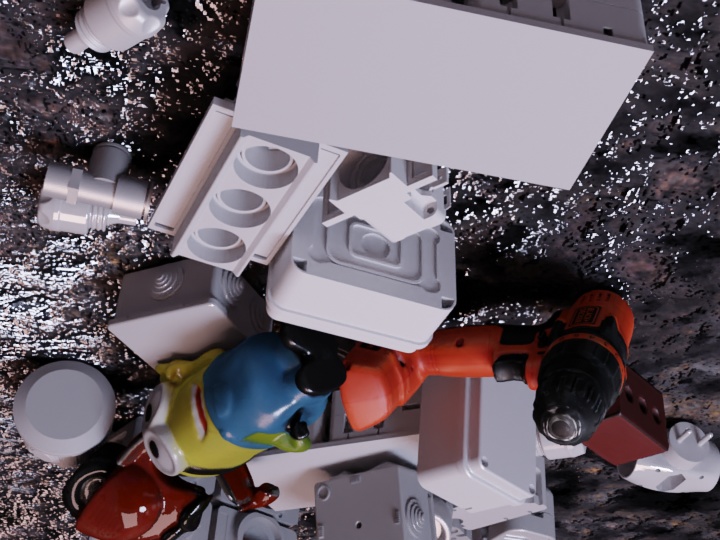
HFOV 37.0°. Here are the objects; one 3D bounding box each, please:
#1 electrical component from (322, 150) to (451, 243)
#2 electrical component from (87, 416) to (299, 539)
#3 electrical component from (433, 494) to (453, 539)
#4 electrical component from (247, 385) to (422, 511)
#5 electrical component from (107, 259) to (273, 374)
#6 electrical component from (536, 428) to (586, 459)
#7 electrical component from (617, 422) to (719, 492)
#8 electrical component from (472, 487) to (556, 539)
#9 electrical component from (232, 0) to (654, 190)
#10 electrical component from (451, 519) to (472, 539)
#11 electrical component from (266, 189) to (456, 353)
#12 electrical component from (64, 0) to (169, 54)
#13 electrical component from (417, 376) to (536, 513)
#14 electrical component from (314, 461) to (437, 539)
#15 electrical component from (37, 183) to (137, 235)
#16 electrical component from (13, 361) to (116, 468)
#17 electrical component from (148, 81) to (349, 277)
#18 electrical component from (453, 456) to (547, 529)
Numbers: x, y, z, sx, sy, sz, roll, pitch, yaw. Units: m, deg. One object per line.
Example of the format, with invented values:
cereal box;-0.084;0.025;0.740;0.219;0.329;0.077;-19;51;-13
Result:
electrical component;0.019;-0.051;0.652;0.081;0.042;0.064;-21;140;31
electrical component;-0.144;0.217;0.989;0.186;0.105;0.060;28;138;-30
electrical component;0.054;0.218;0.934;0.055;0.047;0.055;1;109;3
electrical component;-0.009;0.147;0.917;0.186;0.060;0.105;-11;142;20
electrical component;-0.119;0.035;0.780;0.100;0.048;0.099;-12;142;21
electrical component;0.157;0.138;0.906;0.062;0.043;0.043;-12;142;23
electrical component;0.272;0.155;0.919;0.077;0.043;0.079;11;144;-10
electrical component;0.143;0.242;1.038;0.054;0.059;0.095;19;142;-20
electrical component;0.037;-0.112;0.548;0.186;0.060;0.105;10;144;-9
electrical component;0.076;0.229;1.029;0.058;0.057;0.078;-14;141;23
electrical component;0.000;0.000;0.695;0.113;0.078;0.057;15;140;-16
electrical component;-0.131;-0.130;0.561;0.061;0.035;0.035;-20;139;33
electrical component;0.092;0.120;0.826;0.057;0.113;0.078;-23;137;37
electrical component;0.011;0.207;0.863;0.100;0.099;0.048;-19;152;28
electrical component;-0.174;-0.039;0.693;0.061;0.035;0.035;9;144;-12
electrical component;-0.242;0.119;0.883;0.080;0.080;0.051;9;150;-8
electrical component;-0.067;-0.058;0.631;0.079;0.063;0.121;18;142;-19
electrical component;0.119;0.192;0.973;0.089;0.055;0.050;-26;135;35
